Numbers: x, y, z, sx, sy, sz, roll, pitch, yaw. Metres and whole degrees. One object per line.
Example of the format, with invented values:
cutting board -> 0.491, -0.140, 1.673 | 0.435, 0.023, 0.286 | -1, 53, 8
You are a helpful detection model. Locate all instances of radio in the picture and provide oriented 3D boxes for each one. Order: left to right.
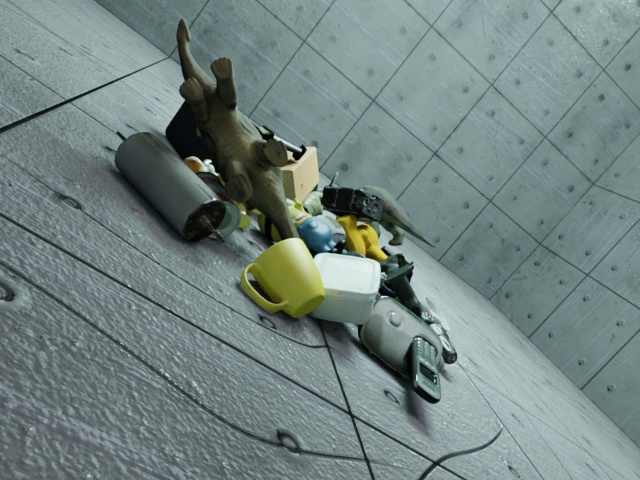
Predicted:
radio -> -0.236, -0.216, 1.142 | 0.073, 0.131, 0.230 | 28, 14, -47

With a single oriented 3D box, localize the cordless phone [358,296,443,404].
cordless phone -> 0.127, 0.179, 0.847 | 0.146, 0.088, 0.184 | 38, 14, -4

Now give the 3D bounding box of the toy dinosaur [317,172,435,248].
toy dinosaur -> 0.118, -0.085, 1.445 | 0.405, 0.192, 0.131 | 5, 7, 22

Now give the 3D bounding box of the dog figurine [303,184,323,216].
dog figurine -> -0.065, -0.075, 1.276 | 0.173, 0.121, 0.190 | 6, 10, 34

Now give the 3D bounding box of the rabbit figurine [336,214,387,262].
rabbit figurine -> 0.092, 0.011, 1.253 | 0.162, 0.122, 0.173 | 48, 28, 8

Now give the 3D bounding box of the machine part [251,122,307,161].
machine part -> -0.091, -0.208, 1.134 | 0.138, 0.039, 0.084 | 21, 9, -36

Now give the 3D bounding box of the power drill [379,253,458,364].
power drill -> 0.205, 0.138, 1.153 | 0.207, 0.086, 0.232 | 55, -2, -21

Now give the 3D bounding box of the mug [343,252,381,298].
mug -> 0.090, 0.085, 1.126 | 0.110, 0.081, 0.107 | 39, -1, 29

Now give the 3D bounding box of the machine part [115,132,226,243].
machine part -> -0.215, -0.077, 0.770 | 0.243, 0.079, 0.079 | 42, 10, 20

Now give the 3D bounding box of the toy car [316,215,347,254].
toy car -> -0.002, -0.003, 1.125 | 0.109, 0.103, 0.161 | 43, 9, 24

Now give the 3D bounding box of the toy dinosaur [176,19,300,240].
toy dinosaur -> -0.113, -0.118, 0.850 | 0.471, 0.105, 0.198 | 65, -8, -8

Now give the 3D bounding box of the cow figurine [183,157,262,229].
cow figurine -> -0.182, -0.096, 0.992 | 0.167, 0.068, 0.098 | 39, 4, -17

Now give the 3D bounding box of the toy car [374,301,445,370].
toy car -> 0.155, 0.181, 1.000 | 0.201, 0.056, 0.074 | 34, 11, -22

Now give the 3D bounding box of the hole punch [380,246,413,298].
hole punch -> 0.169, 0.096, 1.390 | 0.142, 0.092, 0.115 | 40, -19, 21

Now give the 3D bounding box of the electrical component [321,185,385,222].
electrical component -> 0.081, -0.082, 1.249 | 0.115, 0.058, 0.134 | 12, -4, 29

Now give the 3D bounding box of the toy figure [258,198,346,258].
toy figure -> -0.041, -0.012, 1.014 | 0.180, 0.089, 0.082 | 36, 18, 18
